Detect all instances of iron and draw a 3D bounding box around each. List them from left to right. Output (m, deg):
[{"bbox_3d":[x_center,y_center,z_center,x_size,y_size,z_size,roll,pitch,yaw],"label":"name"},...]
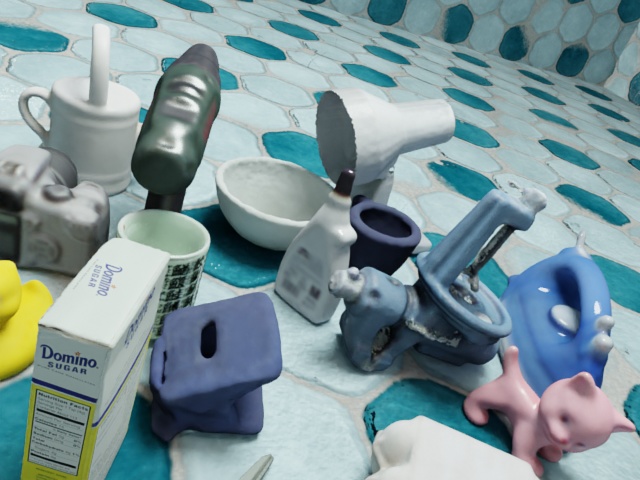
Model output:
[{"bbox_3d":[0.285,0.098,0.646,0.118,0.141,0.258,20,30,0],"label":"iron"}]

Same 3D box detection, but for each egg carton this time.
[{"bbox_3d":[0.105,0.204,0.439,0.150,0.069,0.107,22,30,4],"label":"egg carton"}]

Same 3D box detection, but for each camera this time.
[{"bbox_3d":[-0.281,-0.047,0.587,0.143,0.101,0.136,13,31,-11],"label":"camera"}]

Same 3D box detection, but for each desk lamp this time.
[{"bbox_3d":[0.080,-0.093,0.764,0.204,0.213,0.117,0,35,-30],"label":"desk lamp"}]

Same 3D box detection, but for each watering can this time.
[{"bbox_3d":[-0.261,-0.160,0.689,0.173,0.194,0.100,-9,40,-40],"label":"watering can"}]

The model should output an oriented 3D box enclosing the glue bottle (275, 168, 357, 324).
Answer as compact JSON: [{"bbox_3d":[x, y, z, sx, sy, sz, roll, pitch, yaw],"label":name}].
[{"bbox_3d":[0.006,0.002,0.605,0.078,0.173,0.037,37,34,27],"label":"glue bottle"}]

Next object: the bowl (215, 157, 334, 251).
[{"bbox_3d":[-0.057,-0.036,0.728,0.167,0.075,0.167,15,30,-9],"label":"bowl"}]

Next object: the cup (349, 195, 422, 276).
[{"bbox_3d":[0.060,0.007,0.708,0.092,0.095,0.117,0,36,-31],"label":"cup"}]

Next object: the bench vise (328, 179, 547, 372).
[{"bbox_3d":[0.124,0.042,0.563,0.208,0.220,0.121,-3,37,-34],"label":"bench vise"}]

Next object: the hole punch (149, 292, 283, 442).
[{"bbox_3d":[-0.088,0.099,0.475,0.101,0.091,0.108,9,32,-19],"label":"hole punch"}]

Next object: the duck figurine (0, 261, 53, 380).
[{"bbox_3d":[-0.256,0.054,0.453,0.077,0.086,0.105,25,30,9],"label":"duck figurine"}]

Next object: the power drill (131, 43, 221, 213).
[{"bbox_3d":[-0.157,-0.085,0.616,0.076,0.208,0.229,12,31,-12],"label":"power drill"}]

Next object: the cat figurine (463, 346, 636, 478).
[{"bbox_3d":[0.215,0.155,0.536,0.067,0.118,0.127,-10,42,-41],"label":"cat figurine"}]
